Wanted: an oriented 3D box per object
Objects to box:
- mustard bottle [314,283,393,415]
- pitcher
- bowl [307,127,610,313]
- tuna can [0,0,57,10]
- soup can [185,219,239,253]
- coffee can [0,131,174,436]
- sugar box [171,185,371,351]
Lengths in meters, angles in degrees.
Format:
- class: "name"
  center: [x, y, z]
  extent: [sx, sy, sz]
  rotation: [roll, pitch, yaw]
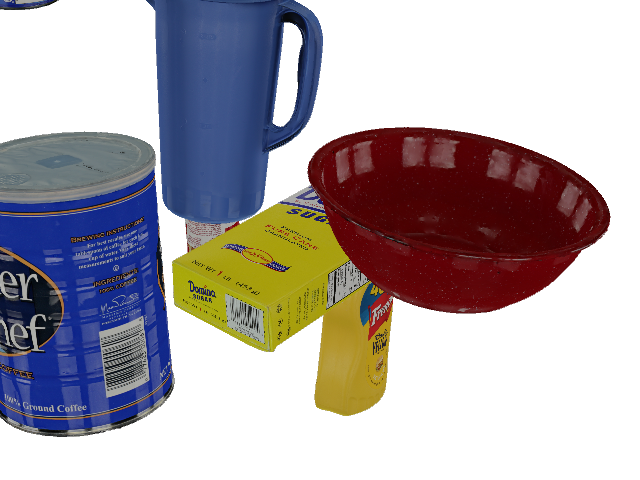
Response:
- class: "mustard bottle"
  center: [0.036, 0.057, 0.977]
  extent: [0.058, 0.192, 0.096]
  rotation: [13, 18, 25]
- class: "pitcher"
  center: [-0.095, -0.143, 1.082]
  extent: [0.144, 0.243, 0.149]
  rotation: [-9, 29, -27]
- class: "bowl"
  center: [0.070, -0.007, 0.580]
  extent: [0.162, 0.055, 0.162]
  rotation: [6, 27, -3]
- class: "tuna can"
  center: [-0.247, -0.216, 0.852]
  extent: [0.086, 0.034, 0.086]
  rotation: [5, 35, -4]
- class: "soup can"
  center: [-0.133, -0.025, 1.304]
  extent: [0.068, 0.102, 0.068]
  rotation: [-2, 27, 1]
- class: "coffee can"
  center: [-0.137, 0.021, 0.589]
  extent: [0.103, 0.140, 0.103]
  rotation: [-2, 22, 0]
- class: "sugar box"
  center: [-0.014, 0.011, 0.785]
  extent: [0.093, 0.048, 0.175]
  rotation: [24, 40, 31]
